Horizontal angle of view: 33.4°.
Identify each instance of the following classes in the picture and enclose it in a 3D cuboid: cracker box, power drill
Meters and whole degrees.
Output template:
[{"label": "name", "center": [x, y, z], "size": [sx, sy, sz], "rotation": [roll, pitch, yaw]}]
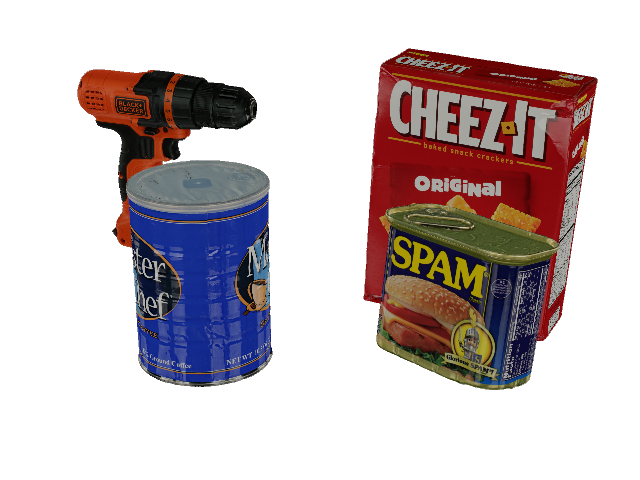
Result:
[{"label": "cracker box", "center": [0.126, -0.037, 0.882], "size": [0.164, 0.214, 0.072], "rotation": [13, 26, 23]}, {"label": "power drill", "center": [-0.145, -0.077, 1.060], "size": [0.185, 0.188, 0.057], "rotation": [10, 30, 19]}]

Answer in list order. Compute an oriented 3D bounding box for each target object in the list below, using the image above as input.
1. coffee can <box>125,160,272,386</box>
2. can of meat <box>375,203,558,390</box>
[{"label": "coffee can", "center": [-0.088, 0.022, 0.789], "size": [0.103, 0.140, 0.103], "rotation": [0, 21, 0]}, {"label": "can of meat", "center": [0.082, 0.032, 0.627], "size": [0.057, 0.084, 0.102], "rotation": [-11, 23, -44]}]
